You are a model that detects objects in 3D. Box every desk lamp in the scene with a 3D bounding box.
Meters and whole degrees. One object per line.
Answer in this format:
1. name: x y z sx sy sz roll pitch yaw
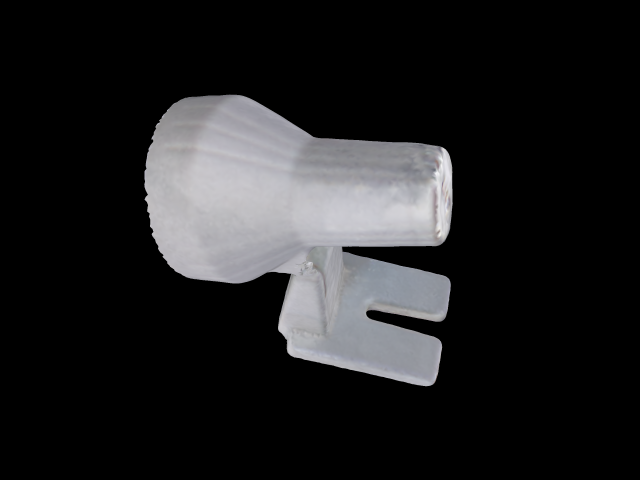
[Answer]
1. desk lamp: 0.004 0.001 0.400 0.203 0.214 0.118 11 60 7
